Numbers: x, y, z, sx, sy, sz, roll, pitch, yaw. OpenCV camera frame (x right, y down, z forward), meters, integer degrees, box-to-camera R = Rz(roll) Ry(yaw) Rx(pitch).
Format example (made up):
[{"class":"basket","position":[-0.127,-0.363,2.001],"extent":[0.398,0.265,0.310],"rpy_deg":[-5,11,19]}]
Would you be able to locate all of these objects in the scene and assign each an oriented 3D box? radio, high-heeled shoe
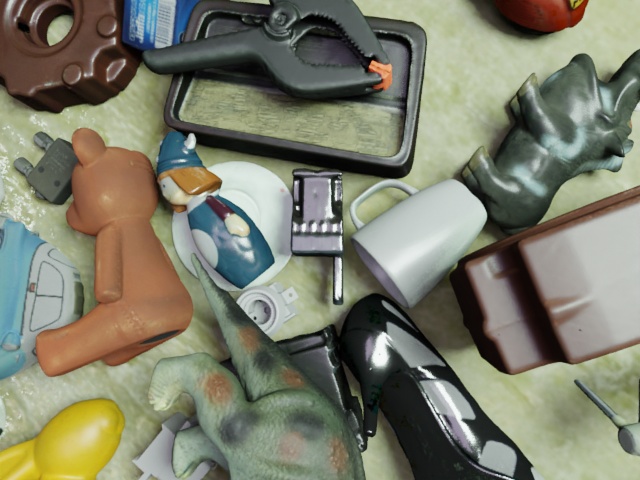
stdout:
[{"class":"radio","position":[-0.017,-0.141,0.503],"extent":[0.230,0.073,0.131],"rpy_deg":[12,87,9]},{"class":"high-heeled shoe","position":[0.118,0.152,0.482],"extent":[0.248,0.145,0.086],"rpy_deg":[35,126,-17]}]

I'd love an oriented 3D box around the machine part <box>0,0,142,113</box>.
[{"class":"machine part","position":[-0.273,-0.222,0.558],"extent":[0.179,0.056,0.179],"rpy_deg":[-1,85,10]}]

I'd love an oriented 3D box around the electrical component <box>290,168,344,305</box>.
[{"class":"electrical component","position":[-0.001,-0.001,0.491],"extent":[0.048,0.075,0.119],"rpy_deg":[1,89,2]}]

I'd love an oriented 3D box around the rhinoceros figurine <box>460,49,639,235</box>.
[{"class":"rhinoceros figurine","position":[0.210,-0.091,0.465],"extent":[0.112,0.073,0.190],"rpy_deg":[43,93,10]}]

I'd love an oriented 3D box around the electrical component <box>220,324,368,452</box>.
[{"class":"electrical component","position":[-0.034,0.151,0.493],"extent":[0.134,0.058,0.115],"rpy_deg":[-20,81,6]}]

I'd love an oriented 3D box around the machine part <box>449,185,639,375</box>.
[{"class":"machine part","position":[0.203,0.020,0.393],"extent":[0.201,0.201,0.087],"rpy_deg":[-23,81,7]}]

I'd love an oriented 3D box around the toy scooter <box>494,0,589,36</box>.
[{"class":"toy scooter","position":[0.163,-0.261,0.454],"extent":[0.075,0.135,0.184],"rpy_deg":[-43,82,2]}]

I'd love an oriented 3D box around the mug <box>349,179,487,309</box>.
[{"class":"mug","position":[0.086,-0.011,0.482],"extent":[0.107,0.080,0.110],"rpy_deg":[-36,65,-5]}]

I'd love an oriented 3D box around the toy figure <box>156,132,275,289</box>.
[{"class":"toy figure","position":[-0.101,-0.029,0.485],"extent":[0.064,0.058,0.154],"rpy_deg":[-36,92,31]}]

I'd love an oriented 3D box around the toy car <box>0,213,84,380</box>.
[{"class":"toy car","position":[-0.286,0.060,0.524],"extent":[0.103,0.109,0.161],"rpy_deg":[8,75,-13]}]

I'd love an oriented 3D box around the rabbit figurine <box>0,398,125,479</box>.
[{"class":"rabbit figurine","position":[-0.238,0.237,0.505],"extent":[0.163,0.121,0.173],"rpy_deg":[0,72,18]}]

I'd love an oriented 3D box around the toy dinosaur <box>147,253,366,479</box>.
[{"class":"toy dinosaur","position":[-0.028,0.196,0.392],"extent":[0.192,0.131,0.405],"rpy_deg":[0,73,-1]}]

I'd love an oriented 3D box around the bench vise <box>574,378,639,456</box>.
[{"class":"bench vise","position":[0.333,0.105,0.399],"extent":[0.241,0.129,0.223],"rpy_deg":[-7,103,-9]}]

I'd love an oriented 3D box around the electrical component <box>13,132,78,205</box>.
[{"class":"electrical component","position":[-0.274,-0.070,0.563],"extent":[0.094,0.021,0.063],"rpy_deg":[38,92,9]}]

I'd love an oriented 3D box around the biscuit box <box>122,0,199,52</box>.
[{"class":"biscuit box","position":[-0.134,-0.274,0.496],"extent":[0.059,0.063,0.202],"rpy_deg":[21,118,11]}]

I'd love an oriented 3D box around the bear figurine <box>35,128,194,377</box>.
[{"class":"bear figurine","position":[-0.198,0.009,0.499],"extent":[0.132,0.120,0.196],"rpy_deg":[-27,80,10]}]
